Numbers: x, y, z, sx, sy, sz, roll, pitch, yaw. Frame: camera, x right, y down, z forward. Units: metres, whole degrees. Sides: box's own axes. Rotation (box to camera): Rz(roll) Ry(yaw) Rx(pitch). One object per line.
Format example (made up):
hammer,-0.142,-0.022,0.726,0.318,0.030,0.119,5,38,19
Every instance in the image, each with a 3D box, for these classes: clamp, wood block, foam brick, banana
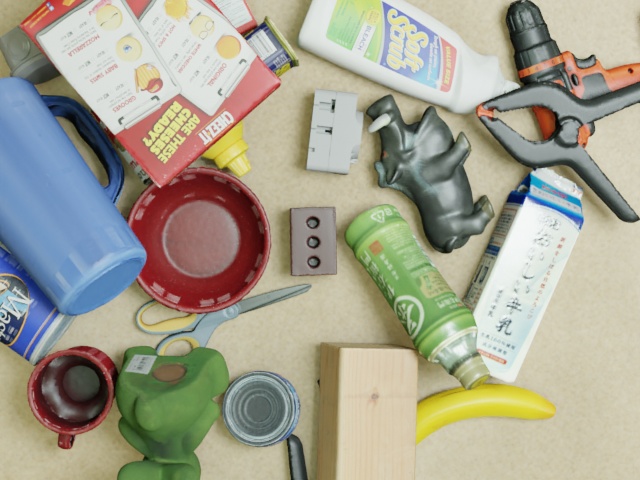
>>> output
clamp,-0.039,0.321,1.216,0.120,0.039,0.171,-30,89,0
clamp,0.276,-0.127,1.156,0.210,0.036,0.164,20,100,1
wood block,0.051,0.219,1.173,0.090,0.090,0.206,3,88,-15
foam brick,-0.008,0.001,1.197,0.053,0.051,0.078,-2,93,-1
banana,0.169,0.199,1.220,0.198,0.037,0.069,-18,111,1

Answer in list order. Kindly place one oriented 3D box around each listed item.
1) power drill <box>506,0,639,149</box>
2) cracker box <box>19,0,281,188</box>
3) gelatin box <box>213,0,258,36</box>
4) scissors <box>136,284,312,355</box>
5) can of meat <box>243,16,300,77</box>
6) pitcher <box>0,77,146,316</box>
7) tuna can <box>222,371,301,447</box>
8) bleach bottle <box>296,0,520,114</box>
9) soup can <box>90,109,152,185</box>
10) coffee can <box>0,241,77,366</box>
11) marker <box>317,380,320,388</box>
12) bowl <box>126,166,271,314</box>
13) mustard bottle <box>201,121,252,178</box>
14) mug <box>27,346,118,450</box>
power drill,0.315,-0.204,1.195,0.187,0.057,0.184,-20,97,2
cracker box,-0.168,-0.186,1.079,0.164,0.072,0.213,-40,95,4
gelatin box,-0.121,-0.262,1.194,0.073,0.030,0.089,-27,93,1
scissors,-0.109,0.101,1.217,0.201,0.016,0.096,-2,94,-1
can of meat,-0.073,-0.193,1.163,0.084,0.102,0.057,-36,93,2
pitcher,-0.284,-0.047,1.124,0.149,0.145,0.243,-41,77,7
tuna can,-0.066,0.190,1.202,0.086,0.033,0.086,-1,81,8
bleach bottle,0.106,-0.214,1.187,0.250,0.068,0.102,22,92,-5
soup can,-0.196,-0.120,1.179,0.068,0.068,0.102,-35,93,0
coffee can,-0.338,0.056,1.165,0.140,0.103,0.103,35,91,-3
marker,0.020,0.211,1.223,0.020,0.020,0.121,-15,93,-1
bowl,-0.134,0.000,1.191,0.162,0.055,0.162,0,92,-1
mustard bottle,-0.138,-0.150,1.166,0.058,0.096,0.191,-34,94,26
mug,-0.270,0.174,1.182,0.093,0.081,0.117,8,92,-2
